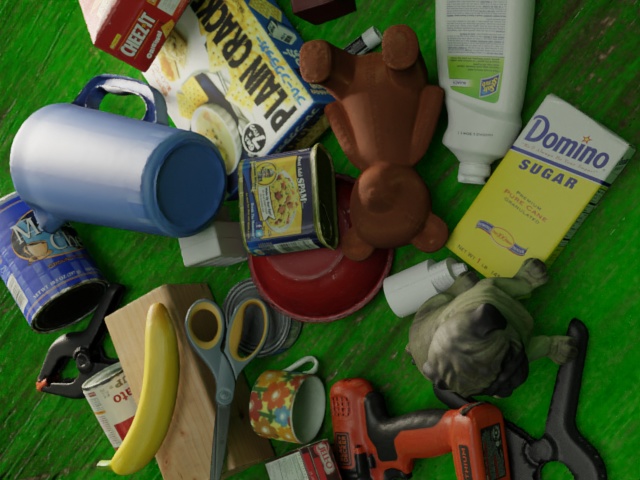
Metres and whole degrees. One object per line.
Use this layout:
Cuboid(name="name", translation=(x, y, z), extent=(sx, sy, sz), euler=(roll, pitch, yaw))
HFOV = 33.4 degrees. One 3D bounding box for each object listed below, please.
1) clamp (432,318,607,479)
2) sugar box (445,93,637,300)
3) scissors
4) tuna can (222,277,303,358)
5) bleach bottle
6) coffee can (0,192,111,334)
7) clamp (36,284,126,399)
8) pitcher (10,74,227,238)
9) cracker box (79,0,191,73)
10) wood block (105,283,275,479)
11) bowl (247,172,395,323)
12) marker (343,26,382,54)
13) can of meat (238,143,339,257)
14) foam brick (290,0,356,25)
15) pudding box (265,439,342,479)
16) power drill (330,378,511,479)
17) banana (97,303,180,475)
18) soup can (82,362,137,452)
Cuboid(name="clamp", translation=(0.200, 0.195, 1.005), extent=(0.165, 0.036, 0.210), euler=(-21, 77, 28))
Cuboid(name="sugar box", translation=(0.205, -0.040, 1.003), extent=(0.093, 0.048, 0.176), euler=(38, 107, 22))
Cuboid(name="scissors", translation=(-0.113, 0.146, 1.089), extent=(0.096, 0.016, 0.201), euler=(21, 73, 1))
Cuboid(name="tuna can", translation=(-0.061, 0.083, 1.144), extent=(0.086, 0.033, 0.086), euler=(-1, 89, 27))
Cuboid(name="bleach bottle", translation=(0.151, -0.180, 1.026), extent=(0.103, 0.068, 0.251), euler=(7, 95, 32))
Cuboid(name="coffee can", translation=(-0.322, 0.023, 1.242), extent=(0.103, 0.102, 0.140), euler=(-42, 71, 20))
Cuboid(name="clamp", translation=(-0.267, 0.126, 1.246), extent=(0.172, 0.039, 0.120), euler=(-20, 81, 22))
Cuboid(name="pitcher", translation=(-0.210, -0.082, 1.137), extent=(0.243, 0.144, 0.149), euler=(12, 126, 43))
Cuboid(name="cracker box", translation=(-0.187, -0.293, 1.135), extent=(0.164, 0.072, 0.214), euler=(-55, 30, 15))
Cuboid(name="wood block", translation=(-0.140, 0.158, 1.152), extent=(0.090, 0.090, 0.206), euler=(-29, 76, 24))
Cuboid(name="bowl", translation=(-0.007, 0.001, 1.086), extent=(0.162, 0.055, 0.162), euler=(-4, 76, 16))
Cuboid(name="marker", translation=(0.014, -0.182, 1.120), extent=(0.121, 0.020, 0.020), euler=(-34, 74, 23))
Cuboid(name="can of meat", translation=(-0.031, -0.036, 1.041), extent=(0.084, 0.057, 0.102), euler=(-8, 74, 18))
Cuboid(name="foam brick", translation=(0.000, -0.272, 1.110), extent=(0.051, 0.052, 0.078), euler=(-11, 84, 26))
Cuboid(name="pudding box", translation=(-0.011, 0.255, 1.081), extent=(0.114, 0.039, 0.090), euler=(-38, 67, 60))
Cuboid(name="power drill", translation=(0.091, 0.226, 1.032), extent=(0.188, 0.057, 0.184), euler=(-7, 92, 39))
Cuboid(name="banana", translation=(-0.179, 0.166, 1.099), extent=(0.070, 0.037, 0.198), euler=(25, 100, 22))
Cuboid(name="soup can", translation=(-0.211, 0.190, 1.183), extent=(0.069, 0.068, 0.102), euler=(-23, 99, 25))
